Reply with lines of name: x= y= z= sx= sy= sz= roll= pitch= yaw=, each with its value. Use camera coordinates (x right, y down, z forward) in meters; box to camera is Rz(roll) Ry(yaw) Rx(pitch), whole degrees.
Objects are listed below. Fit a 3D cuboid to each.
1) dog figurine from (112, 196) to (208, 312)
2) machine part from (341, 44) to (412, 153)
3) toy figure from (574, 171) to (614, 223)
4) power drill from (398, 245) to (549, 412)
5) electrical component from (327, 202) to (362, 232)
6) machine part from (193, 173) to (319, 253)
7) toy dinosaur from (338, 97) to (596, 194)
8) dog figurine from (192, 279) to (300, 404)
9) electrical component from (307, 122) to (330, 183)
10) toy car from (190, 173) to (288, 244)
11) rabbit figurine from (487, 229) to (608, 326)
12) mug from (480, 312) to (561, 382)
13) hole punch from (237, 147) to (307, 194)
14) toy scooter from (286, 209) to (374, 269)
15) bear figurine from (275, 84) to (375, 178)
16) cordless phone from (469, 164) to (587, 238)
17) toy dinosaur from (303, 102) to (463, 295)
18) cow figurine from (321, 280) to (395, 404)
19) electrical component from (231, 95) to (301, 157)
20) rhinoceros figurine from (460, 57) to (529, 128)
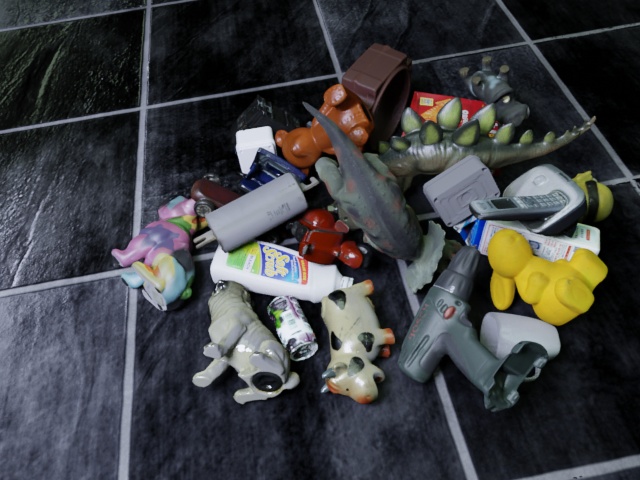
dog figurine: x=-0.262 y=0.007 z=1.000 sx=0.192 sy=0.108 sz=0.219 roll=28 pitch=57 yaw=25
machine part: x=0.112 y=-0.284 z=1.125 sx=0.087 sy=0.201 sz=0.201 roll=27 pitch=59 yaw=21
toy figure: x=0.449 y=-0.066 z=1.003 sx=0.180 sy=0.082 sz=0.089 roll=-5 pitch=60 yaw=-3
power drill: x=0.225 y=0.133 z=0.794 sx=0.232 sy=0.086 sz=0.208 roll=-56 pitch=42 yaw=2
electrical component: x=0.064 y=-0.052 z=1.054 sx=0.102 sy=0.045 sz=0.078 roll=-13 pitch=81 yaw=-1
machine part: x=-0.110 y=-0.048 z=0.944 sx=0.243 sy=0.079 sz=0.079 roll=-27 pitch=55 yaw=-8
toy dinosaur: x=0.258 y=-0.160 z=1.014 sx=0.472 sy=0.198 sz=0.105 roll=-4 pitch=46 yaw=4
dog figurine: x=-0.111 y=0.154 z=0.886 sx=0.172 sy=0.121 sz=0.191 roll=29 pitch=33 yaw=-14
electrical component: x=-0.018 y=-0.181 z=1.112 sx=0.075 sy=0.119 sz=0.048 roll=32 pitch=61 yaw=23
toy car: x=-0.152 y=-0.054 z=1.025 sx=0.202 sy=0.053 sz=0.089 roll=25 pitch=40 yaw=-25
rabbit figurine: x=0.345 y=0.050 z=0.874 sx=0.173 sy=0.162 sz=0.122 roll=38 pitch=64 yaw=4
mug: x=0.317 y=0.166 z=0.836 sx=0.107 sy=0.080 sz=0.110 roll=2 pitch=49 yaw=-3
hole punch: x=-0.089 y=-0.120 z=1.041 sx=0.142 sy=0.092 sz=0.116 roll=28 pitch=12 yaw=-6
toy scooter: x=-0.002 y=-0.003 z=0.955 sx=0.135 sy=0.075 sz=0.184 roll=2 pitch=26 yaw=-39
bear figurine: x=-0.002 y=-0.193 z=0.998 sx=0.196 sy=0.132 sz=0.120 roll=-23 pitch=94 yaw=21
cordless phone: x=0.324 y=-0.064 z=0.890 sx=0.184 sy=0.088 sz=0.147 roll=-2 pitch=32 yaw=-8
toy dinosaur: x=0.107 y=-0.046 z=0.888 sx=0.131 sy=0.404 sz=0.192 roll=-46 pitch=37 yaw=4
cow figurine: x=0.050 y=0.166 z=0.859 sx=0.127 sy=0.085 sz=0.195 roll=-10 pitch=54 yaw=-10
electrical component: x=-0.122 y=-0.225 z=1.147 sx=0.115 sy=0.134 sz=0.058 roll=23 pitch=40 yaw=-32
rhinoceros figurine: x=0.351 y=-0.293 z=1.088 sx=0.073 sy=0.112 sz=0.190 roll=-24 pitch=40 yaw=4
